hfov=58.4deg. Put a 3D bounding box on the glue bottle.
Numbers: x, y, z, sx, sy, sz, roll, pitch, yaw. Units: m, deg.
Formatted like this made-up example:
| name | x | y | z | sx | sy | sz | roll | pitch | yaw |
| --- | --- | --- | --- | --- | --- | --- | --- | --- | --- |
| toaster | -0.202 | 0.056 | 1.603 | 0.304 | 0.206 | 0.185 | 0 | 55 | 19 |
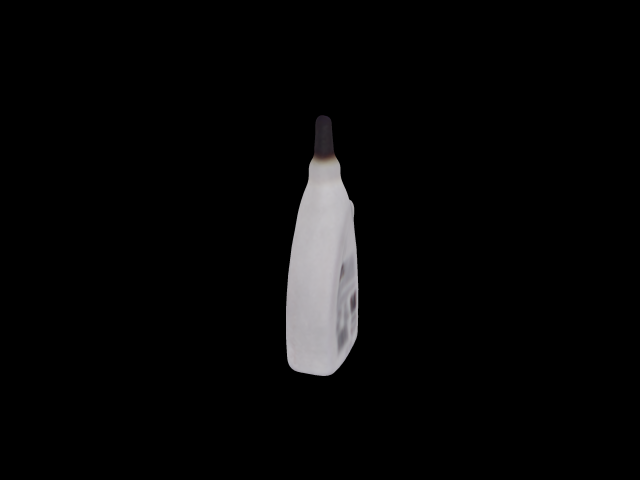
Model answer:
| name | x | y | z | sx | sy | sz | roll | pitch | yaw |
| --- | --- | --- | --- | --- | --- | --- | --- | --- | --- |
| glue bottle | 0.004 | 0.001 | 0.400 | 0.037 | 0.173 | 0.078 | 5 | 15 | 19 |
